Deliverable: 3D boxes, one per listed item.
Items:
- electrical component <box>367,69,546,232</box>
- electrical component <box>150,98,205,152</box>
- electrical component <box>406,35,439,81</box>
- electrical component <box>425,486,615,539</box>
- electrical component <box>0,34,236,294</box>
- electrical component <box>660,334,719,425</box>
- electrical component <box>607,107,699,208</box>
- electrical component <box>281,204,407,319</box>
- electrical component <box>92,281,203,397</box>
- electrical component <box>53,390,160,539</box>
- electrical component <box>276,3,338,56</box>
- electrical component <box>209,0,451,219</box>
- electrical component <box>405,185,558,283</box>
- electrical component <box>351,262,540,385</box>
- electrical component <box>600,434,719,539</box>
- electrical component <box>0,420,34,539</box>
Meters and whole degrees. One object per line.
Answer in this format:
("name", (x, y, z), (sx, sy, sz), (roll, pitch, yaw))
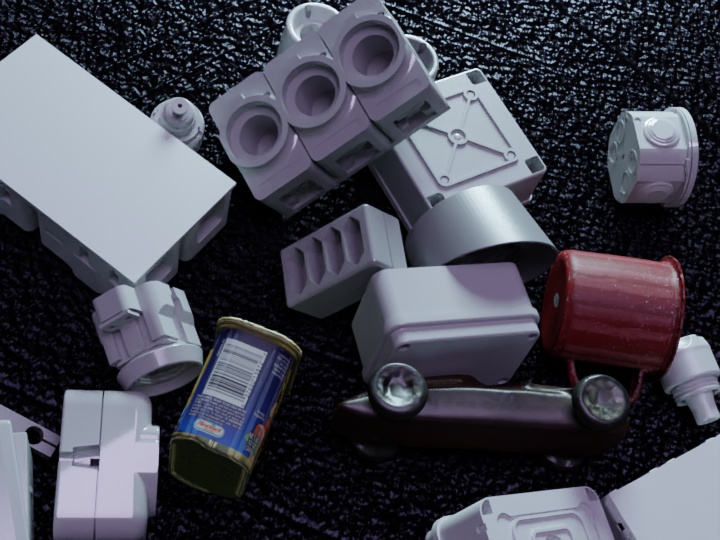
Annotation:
("electrical component", (0.069, -0.089, 0.837), (0.109, 0.056, 0.108), (-22, 69, -22))
("electrical component", (-0.135, -0.107, 0.793), (0.040, 0.078, 0.040), (3, 77, -12))
("electrical component", (0.034, -0.157, 0.871), (0.055, 0.047, 0.055), (5, 61, -10))
("electrical component", (0.105, 0.184, 0.676), (0.113, 0.057, 0.078), (4, 58, -39))
("electrical component", (-0.196, -0.067, 0.764), (0.186, 0.060, 0.105), (37, 61, 8))
("electrical component", (0.245, 0.082, 0.791), (0.043, 0.043, 0.062), (-10, 66, -17))
("electrical component", (0.235, -0.090, 0.862), (0.051, 0.080, 0.080), (0, 62, -6))
("electrical component", (0.000, 0.000, 0.770), (0.076, 0.083, 0.047), (22, 50, -46))
("electrical component", (-0.137, 0.047, 0.708), (0.058, 0.078, 0.057), (-29, 68, 13))
("electrical component", (-0.157, 0.125, 0.673), (0.059, 0.053, 0.095), (3, 62, -11))
("electrical component", (-0.038, -0.181, 0.869), (0.055, 0.047, 0.055), (5, 61, -10))
("electrical component", (-0.025, -0.120, 0.787), (0.150, 0.062, 0.089), (-33, 69, 11))
("electrical component", (0.084, -0.014, 0.777), (0.099, 0.099, 0.064), (-15, 60, -20))
("electrical component", (0.059, 0.042, 0.746), (0.113, 0.078, 0.057), (-3, 55, -19))
("electrical component", (0.239, 0.169, 0.732), (0.150, 0.061, 0.089), (-22, 69, -22))
("electrical component", (-0.223, 0.146, 0.643), (0.061, 0.061, 0.096), (-10, 65, -17))
